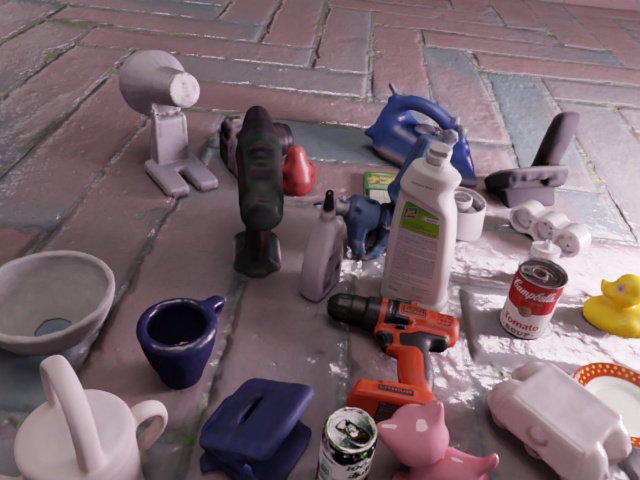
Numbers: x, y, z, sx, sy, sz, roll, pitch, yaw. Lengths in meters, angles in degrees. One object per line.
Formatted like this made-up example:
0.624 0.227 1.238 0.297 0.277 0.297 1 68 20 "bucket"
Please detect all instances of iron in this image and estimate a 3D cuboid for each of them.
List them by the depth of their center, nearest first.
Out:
0.222 -0.219 1.166 0.257 0.141 0.119 31 43 29 "iron"

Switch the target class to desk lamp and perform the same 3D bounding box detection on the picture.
-0.269 -0.220 1.035 0.118 0.214 0.202 -20 44 -31 "desk lamp"

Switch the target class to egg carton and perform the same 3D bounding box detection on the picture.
0.273 0.211 0.663 0.107 0.069 0.149 -23 46 -33 "egg carton"

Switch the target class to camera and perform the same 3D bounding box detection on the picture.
-0.116 -0.190 1.113 0.137 0.101 0.142 -13 41 -24 "camera"

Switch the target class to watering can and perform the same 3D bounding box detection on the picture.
-0.224 0.189 0.515 0.100 0.194 0.173 24 40 23 "watering can"

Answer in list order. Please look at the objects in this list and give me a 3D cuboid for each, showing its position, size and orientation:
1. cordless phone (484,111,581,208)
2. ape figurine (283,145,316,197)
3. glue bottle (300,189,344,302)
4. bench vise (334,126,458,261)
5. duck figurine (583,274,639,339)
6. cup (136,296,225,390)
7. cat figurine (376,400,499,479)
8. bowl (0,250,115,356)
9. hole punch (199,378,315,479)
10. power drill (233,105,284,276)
0.402 -0.159 1.077 0.148 0.185 0.094 -8 39 -18 "cordless phone"
-0.043 -0.133 1.054 0.078 0.092 0.076 -1 37 -9 "ape figurine"
0.007 0.003 0.814 0.037 0.173 0.078 23 40 21 "glue bottle"
0.130 -0.065 0.883 0.208 0.220 0.121 -12 40 -23 "bench vise"
0.450 0.090 0.836 0.104 0.086 0.078 18 38 15 "duck figurine"
-0.160 0.125 0.692 0.091 0.095 0.118 27 42 26 "cup"
0.120 0.217 0.592 0.127 0.118 0.067 18 38 15 "cat figurine"
-0.343 0.090 0.728 0.167 0.075 0.167 4 37 -3 "bowl"
-0.069 0.199 0.611 0.101 0.091 0.109 21 39 19 "hole punch"
-0.093 -0.063 0.857 0.076 0.208 0.229 -1 37 -9 "power drill"
